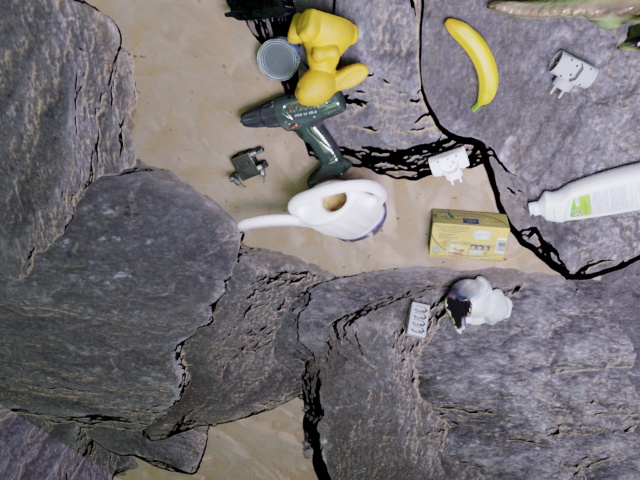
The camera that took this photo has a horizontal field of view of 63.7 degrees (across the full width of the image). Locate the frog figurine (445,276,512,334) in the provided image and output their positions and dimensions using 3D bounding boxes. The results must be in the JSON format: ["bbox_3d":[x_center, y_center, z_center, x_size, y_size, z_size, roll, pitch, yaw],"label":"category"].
[{"bbox_3d":[0.396,0.151,1.271,0.160,0.124,0.135,-14,117,-23],"label":"frog figurine"}]

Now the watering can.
[{"bbox_3d":[0.004,-0.058,1.152,0.345,0.106,0.222,-17,156,31],"label":"watering can"}]

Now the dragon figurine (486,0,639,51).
[{"bbox_3d":[0.497,-0.366,0.831,0.410,0.249,0.119,-4,126,11],"label":"dragon figurine"}]
